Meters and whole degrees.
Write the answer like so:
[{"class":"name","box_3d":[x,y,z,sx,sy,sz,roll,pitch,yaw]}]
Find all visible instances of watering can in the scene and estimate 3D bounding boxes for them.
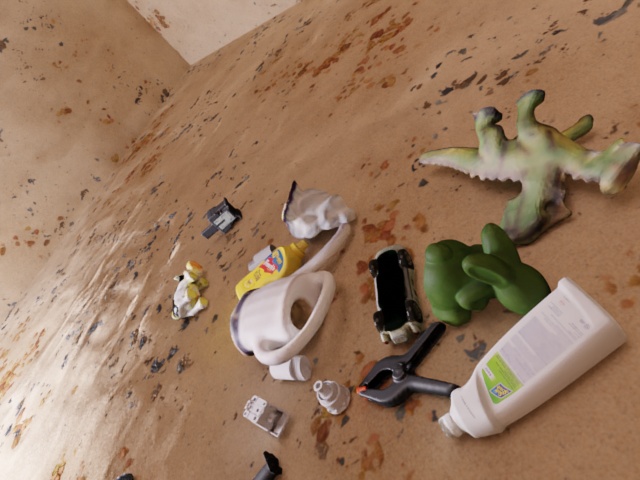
[{"class":"watering can","box_3d":[-0.053,0.109,1.028,0.222,0.102,0.356,-20,30,35]}]

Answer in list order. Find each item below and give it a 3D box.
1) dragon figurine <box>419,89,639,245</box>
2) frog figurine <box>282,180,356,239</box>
[{"class":"dragon figurine","box_3d":[0.320,-0.104,0.861,0.121,0.247,0.406,31,-30,-31]},{"class":"frog figurine","box_3d":[0.004,-0.059,1.165,0.159,0.120,0.140,11,34,9]}]
